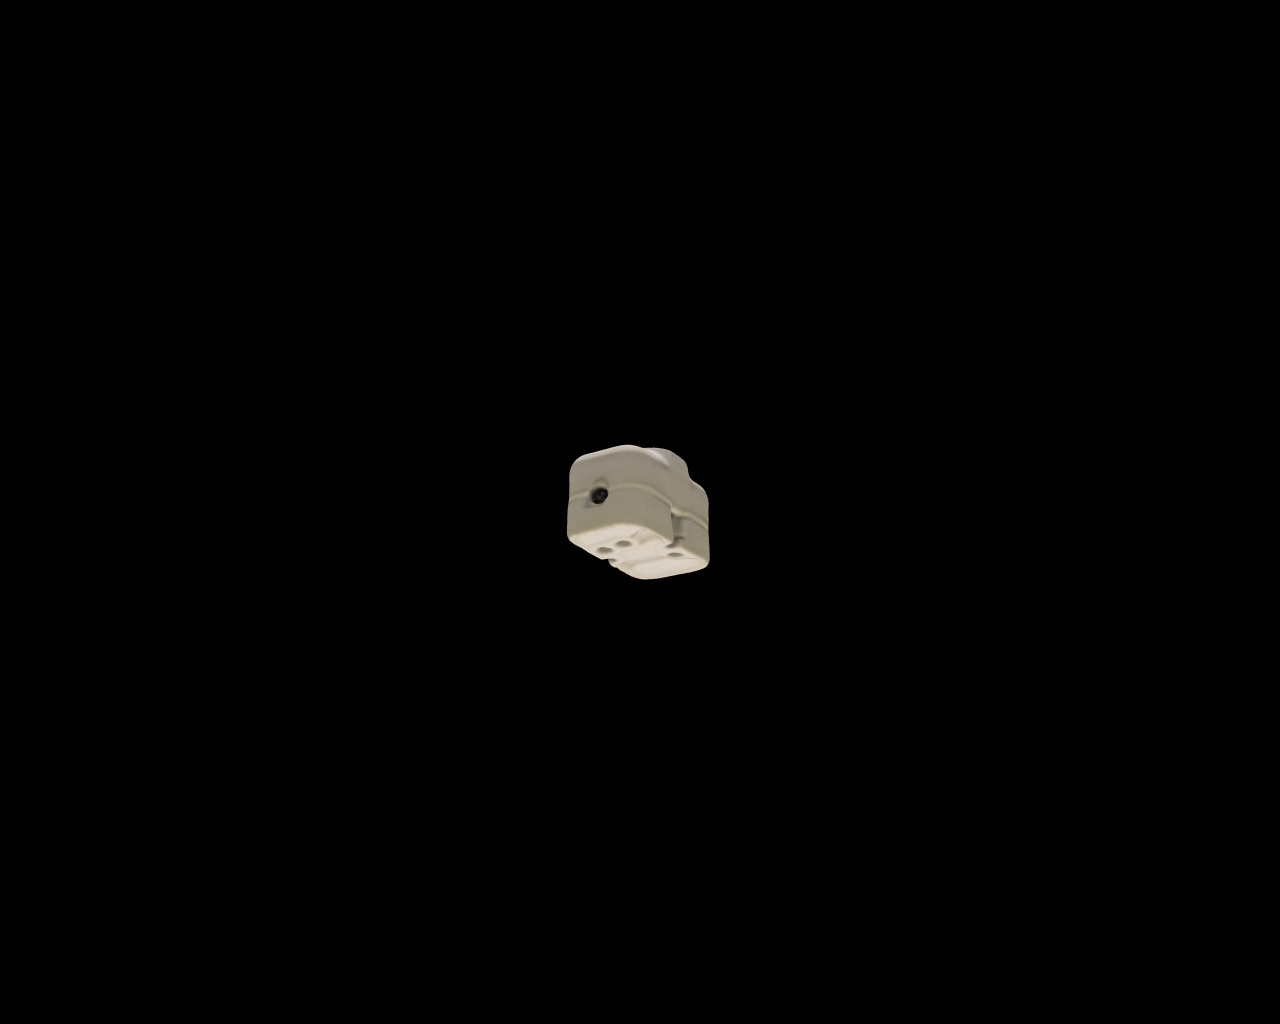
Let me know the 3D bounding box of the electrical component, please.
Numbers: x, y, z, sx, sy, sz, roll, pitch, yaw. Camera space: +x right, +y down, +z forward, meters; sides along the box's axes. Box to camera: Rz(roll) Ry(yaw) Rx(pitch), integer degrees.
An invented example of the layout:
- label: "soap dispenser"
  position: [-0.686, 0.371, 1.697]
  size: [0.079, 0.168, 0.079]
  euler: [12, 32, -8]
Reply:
- label: "electrical component"
  position: [0.001, -0.003, 0.650]
  size: [0.053, 0.059, 0.095]
  euler: [-13, -26, 29]
